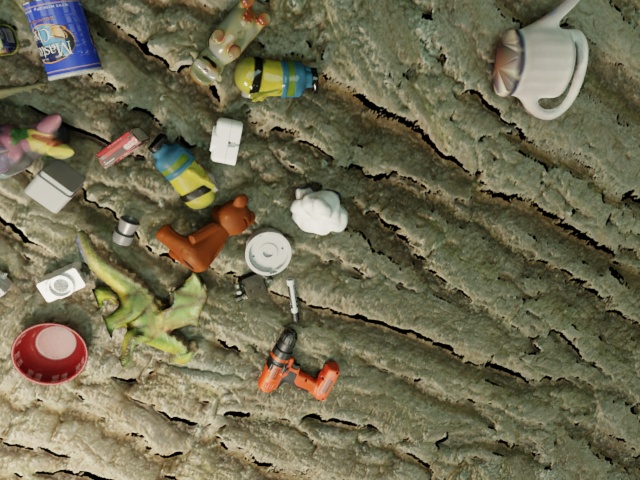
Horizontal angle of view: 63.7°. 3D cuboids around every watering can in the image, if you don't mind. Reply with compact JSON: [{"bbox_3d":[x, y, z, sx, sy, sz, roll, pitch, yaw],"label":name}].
[{"bbox_3d":[0.521,-0.453,1.193,0.224,0.105,0.342,-2,108,-10],"label":"watering can"}]

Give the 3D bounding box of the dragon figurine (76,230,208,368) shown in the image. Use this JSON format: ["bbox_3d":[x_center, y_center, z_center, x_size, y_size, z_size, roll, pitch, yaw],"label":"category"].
[{"bbox_3d":[-0.385,0.139,1.195,0.244,0.123,0.403,-18,114,-22],"label":"dragon figurine"}]

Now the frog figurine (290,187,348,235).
[{"bbox_3d":[0.004,-0.059,1.173,0.136,0.162,0.122,27,102,-19],"label":"frog figurine"}]
